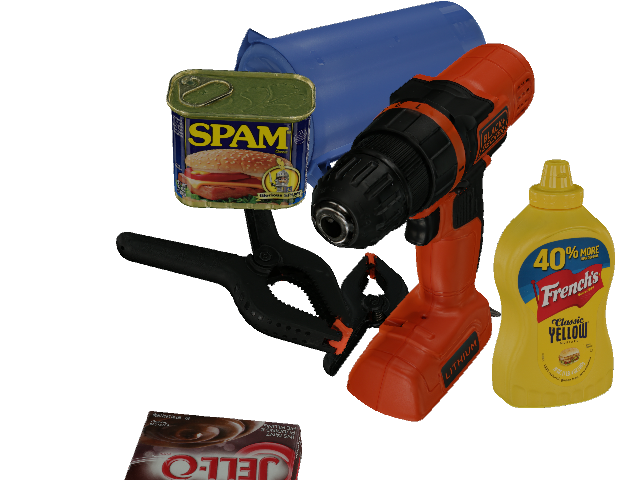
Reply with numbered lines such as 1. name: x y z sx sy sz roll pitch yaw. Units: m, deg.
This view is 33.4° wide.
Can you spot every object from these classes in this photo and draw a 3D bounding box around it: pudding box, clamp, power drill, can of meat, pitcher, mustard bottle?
1. pudding box: -0.073 0.163 0.731 0.113 0.039 0.090 3 29 5
2. clamp: 0.071 0.084 1.185 0.120 0.171 0.039 7 -42 2
3. power drill: 0.054 0.005 0.574 0.057 0.188 0.184 24 42 26
4. can of meat: -0.056 -0.070 0.758 0.102 0.084 0.057 2 40 -3
5. pitcher: 0.050 -0.147 1.039 0.242 0.149 0.145 -22 32 -30
6. mustard bottle: 0.183 0.032 0.836 0.096 0.192 0.058 -6 15 -14
7. clamp: -0.062 0.026 0.925 0.164 0.210 0.036 -30 -25 -33
